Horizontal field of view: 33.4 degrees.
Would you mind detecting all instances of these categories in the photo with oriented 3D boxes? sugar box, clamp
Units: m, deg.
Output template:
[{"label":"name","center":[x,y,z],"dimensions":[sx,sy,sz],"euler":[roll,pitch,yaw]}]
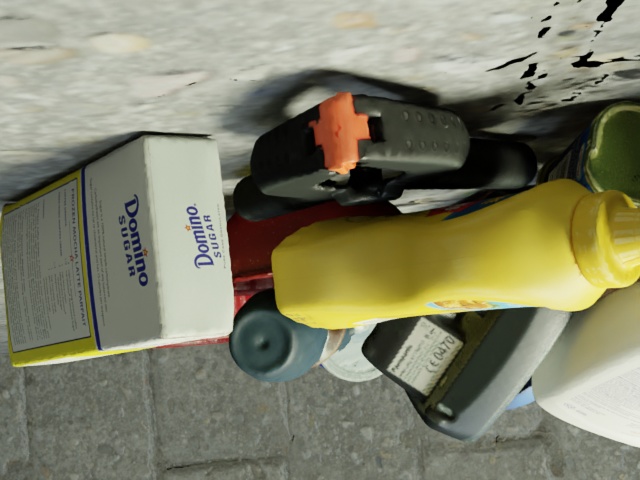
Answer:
[{"label":"sugar box","center":[-0.108,0.012,0.539],"dimensions":[0.048,0.093,0.177],"euler":[-1,172,-40]},{"label":"clamp","center":[0.012,-0.034,0.497],"dimensions":[0.165,0.036,0.209],"euler":[-8,176,15]}]

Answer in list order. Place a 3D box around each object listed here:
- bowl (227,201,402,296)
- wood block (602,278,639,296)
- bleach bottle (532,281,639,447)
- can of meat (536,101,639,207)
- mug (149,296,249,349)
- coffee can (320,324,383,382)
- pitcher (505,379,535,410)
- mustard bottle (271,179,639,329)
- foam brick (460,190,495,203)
[{"label":"bowl","center":[-0.005,0.001,0.694],"dimensions":[0.162,0.055,0.162],"euler":[-6,173,-1]},{"label":"wood block","center":[0.243,0.025,0.748],"dimensions":[0.090,0.091,0.206],"euler":[-11,-173,-10]},{"label":"bleach bottle","center":[0.200,0.051,0.532],"dimensions":[0.102,0.068,0.251],"euler":[19,160,-8]},{"label":"can of meat","center":[0.166,-0.022,0.529],"dimensions":[0.102,0.057,0.084],"euler":[14,164,-1]},{"label":"mug","center":[-0.100,0.043,0.855],"dimensions":[0.093,0.081,0.117],"euler":[-2,172,-27]},{"label":"coffee can","center":[0.020,0.089,1.151],"dimensions":[0.102,0.103,0.140],"euler":[-4,-175,-18]},{"label":"pitcher","center":[0.210,0.089,1.048],"dimensions":[0.243,0.149,0.144],"euler":[2,-175,44]},{"label":"mustard bottle","center":[0.073,0.008,0.496],"dimensions":[0.096,0.058,0.192],"euler":[-3,176,-45]},{"label":"foam brick","center":[0.131,-0.006,0.766],"dimensions":[0.053,0.051,0.078],"euler":[-4,173,-14]}]
